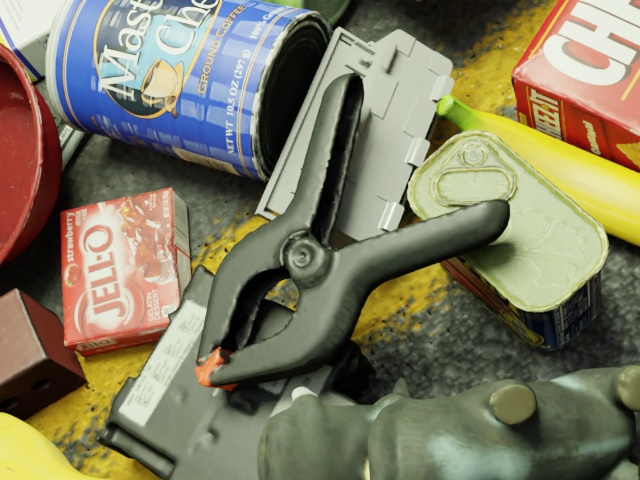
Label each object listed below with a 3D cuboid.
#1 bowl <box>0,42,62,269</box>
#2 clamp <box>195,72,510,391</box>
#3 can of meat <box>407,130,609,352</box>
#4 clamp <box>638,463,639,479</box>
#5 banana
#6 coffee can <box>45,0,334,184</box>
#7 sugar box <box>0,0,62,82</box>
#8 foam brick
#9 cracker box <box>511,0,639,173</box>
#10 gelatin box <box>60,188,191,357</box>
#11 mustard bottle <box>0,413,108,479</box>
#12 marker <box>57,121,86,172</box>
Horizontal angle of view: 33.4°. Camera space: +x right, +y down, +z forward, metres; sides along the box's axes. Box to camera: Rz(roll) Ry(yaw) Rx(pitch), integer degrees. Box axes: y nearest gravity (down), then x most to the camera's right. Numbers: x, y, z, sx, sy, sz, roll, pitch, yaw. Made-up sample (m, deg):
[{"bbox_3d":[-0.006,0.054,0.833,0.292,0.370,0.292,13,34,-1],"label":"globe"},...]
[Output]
[{"bbox_3d":[-0.212,-0.043,0.656,0.162,0.055,0.162,-4,82,30],"label":"bowl"},{"bbox_3d":[-0.003,0.001,0.529,0.171,0.039,0.120,-40,57,8],"label":"clamp"},{"bbox_3d":[0.099,0.004,0.552,0.057,0.084,0.102,-43,64,-5],"label":"can of meat"},{"bbox_3d":[0.185,0.144,0.455,0.164,0.036,0.210,21,77,-6],"label":"clamp"},{"bbox_3d":[0.152,-0.022,0.558,0.198,0.069,0.037,26,100,23],"label":"banana"},{"bbox_3d":[-0.074,-0.098,0.631,0.140,0.102,0.102,17,73,21],"label":"coffee can"},{"bbox_3d":[-0.235,-0.137,0.723,0.176,0.048,0.093,-29,65,-2],"label":"sugar box"},{"bbox_3d":[-0.187,0.075,0.618,0.078,0.053,0.051,-31,64,2],"label":"foam brick"},{"bbox_3d":[0.235,-0.097,0.564,0.214,0.072,0.164,29,78,24],"label":"cracker box"},{"bbox_3d":[-0.115,0.019,0.634,0.073,0.030,0.089,-12,65,10],"label":"gelatin box"},{"bbox_3d":[-0.126,0.166,0.545,0.192,0.058,0.096,20,63,30],"label":"mustard bottle"},{"bbox_3d":[-0.151,-0.088,0.694,0.020,0.020,0.121,24,76,22],"label":"marker"}]
